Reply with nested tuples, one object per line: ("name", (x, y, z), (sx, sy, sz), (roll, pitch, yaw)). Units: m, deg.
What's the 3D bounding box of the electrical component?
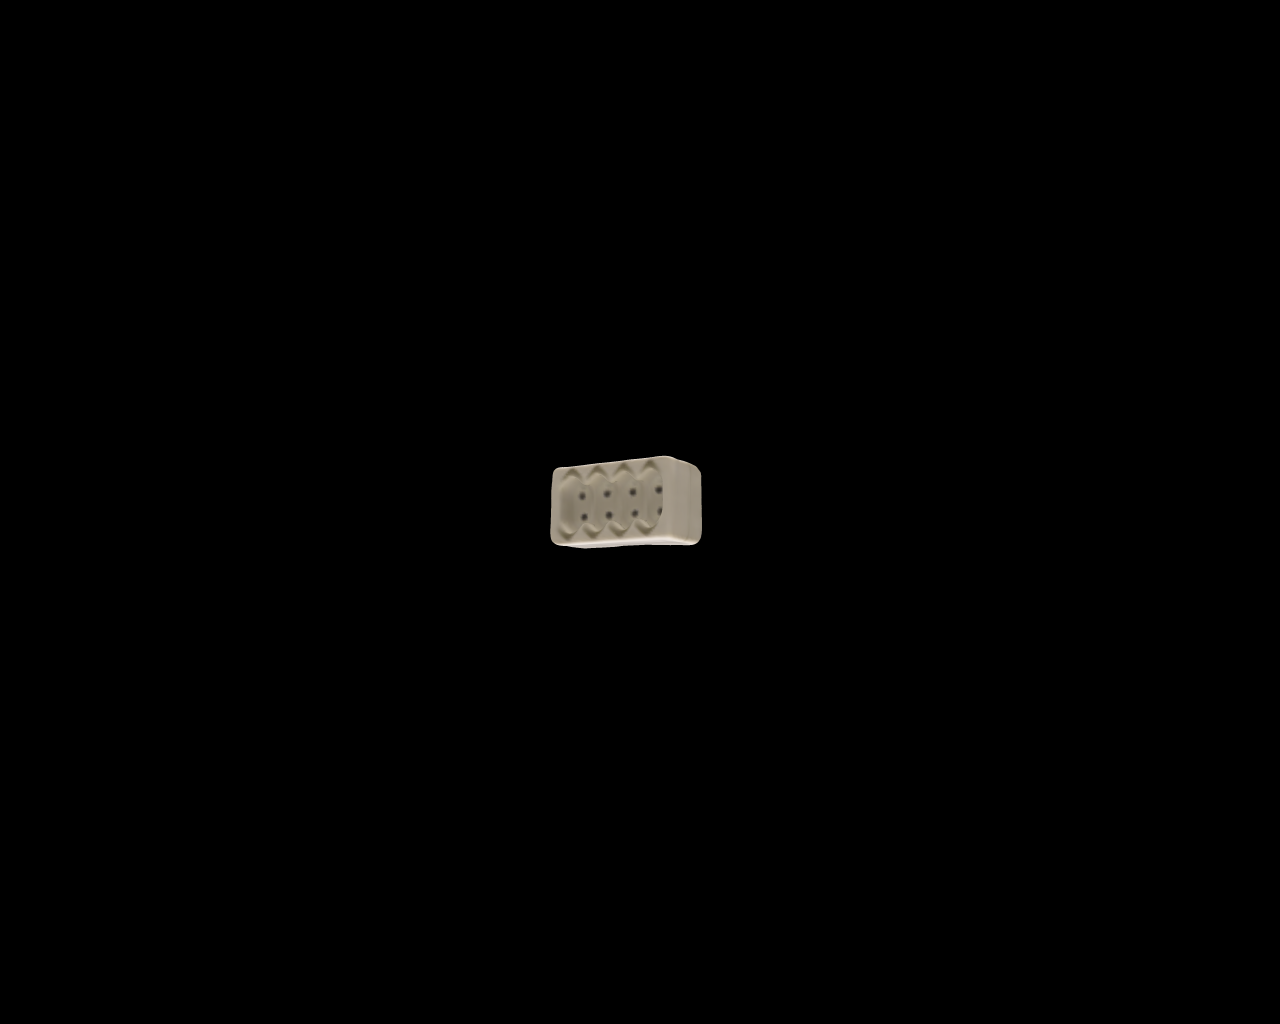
("electrical component", (0.001, -0.003, 0.650), (0.083, 0.047, 0.076), (-4, -7, 29))
